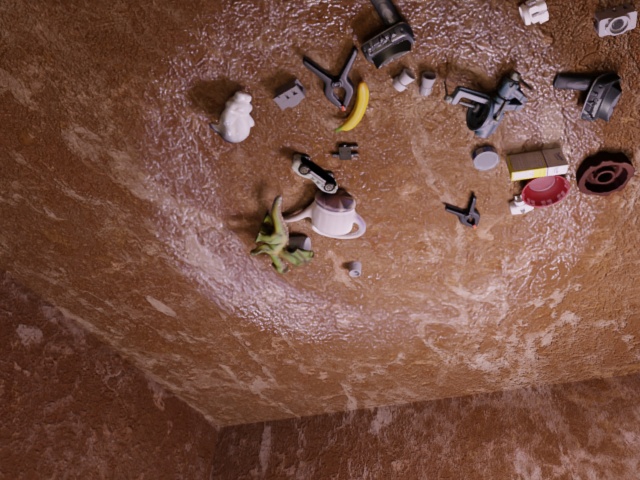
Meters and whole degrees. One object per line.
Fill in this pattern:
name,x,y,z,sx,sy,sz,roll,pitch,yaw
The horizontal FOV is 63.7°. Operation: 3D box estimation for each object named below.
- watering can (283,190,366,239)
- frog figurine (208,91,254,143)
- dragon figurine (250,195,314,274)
watering can,0.006,-0.098,1.941,0.348,0.106,0.219,12,138,4
frog figurine,-0.257,-0.387,1.629,0.157,0.124,0.137,-38,157,26
dragon figurine,-0.130,0.008,2.003,0.242,0.125,0.401,27,139,-6
